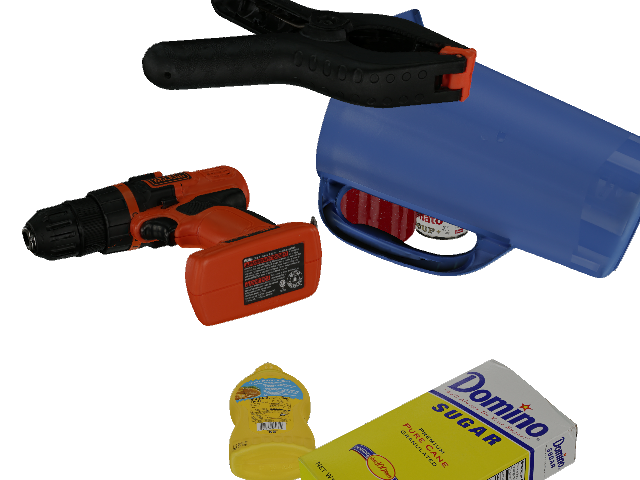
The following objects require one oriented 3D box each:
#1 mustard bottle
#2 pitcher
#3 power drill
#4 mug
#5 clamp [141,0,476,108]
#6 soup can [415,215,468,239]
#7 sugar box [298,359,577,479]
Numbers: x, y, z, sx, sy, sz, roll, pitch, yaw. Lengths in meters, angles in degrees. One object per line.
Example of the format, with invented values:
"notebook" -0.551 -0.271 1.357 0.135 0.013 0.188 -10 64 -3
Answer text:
"mustard bottle" -0.059 0.203 1.254 0.096 0.058 0.191 -3 27 -3
"pitcher" 0.122 -0.055 0.813 0.243 0.149 0.144 24 44 13
"power drill" -0.102 -0.001 0.777 0.184 0.057 0.188 -17 29 -30
"mug" 0.064 -0.047 1.020 0.117 0.081 0.093 -5 33 -8
"clamp" -0.007 -0.099 0.572 0.172 0.039 0.120 15 42 18
"soup can" 0.146 -0.060 1.269 0.068 0.102 0.068 0 27 0
"sugar box" 0.083 0.153 0.748 0.176 0.048 0.093 -25 40 -22
